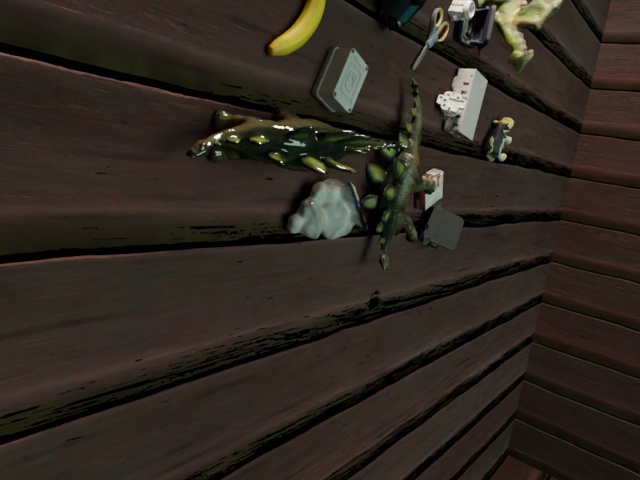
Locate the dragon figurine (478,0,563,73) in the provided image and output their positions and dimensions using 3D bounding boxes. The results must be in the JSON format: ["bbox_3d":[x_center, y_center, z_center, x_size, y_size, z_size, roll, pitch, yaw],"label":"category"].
[{"bbox_3d":[0.589,-0.700,1.497,0.123,0.244,0.405,-9,112,-46],"label":"dragon figurine"}]

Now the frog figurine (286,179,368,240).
[{"bbox_3d":[0.003,-0.054,1.083,0.160,0.125,0.134,-21,137,-6],"label":"frog figurine"}]
